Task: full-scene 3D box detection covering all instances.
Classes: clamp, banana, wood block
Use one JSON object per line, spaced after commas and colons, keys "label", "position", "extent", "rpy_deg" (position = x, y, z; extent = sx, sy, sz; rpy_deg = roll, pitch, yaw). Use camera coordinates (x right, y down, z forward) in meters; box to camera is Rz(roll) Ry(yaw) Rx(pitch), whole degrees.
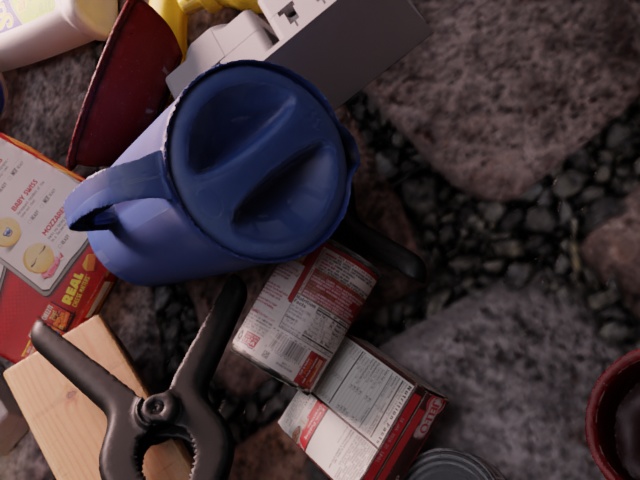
{"label": "clamp", "position": [-0.106, 0.119, 0.762], "extent": [0.164, 0.036, 0.210], "rpy_deg": [-20, 57, -9]}
{"label": "banana", "position": [-0.127, -0.207, 0.972], "extent": [0.070, 0.037, 0.198], "rpy_deg": [6, 77, 32]}
{"label": "clamp", "position": [-0.005, 0.001, 0.833], "extent": [0.120, 0.039, 0.171], "rpy_deg": [-39, 61, 8]}
{"label": "wood block", "position": [-0.148, 0.171, 0.813], "extent": [0.090, 0.090, 0.206], "rpy_deg": [-32, 58, -10]}

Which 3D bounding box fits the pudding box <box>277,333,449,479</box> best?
{"label": "pudding box", "position": [0.027, 0.123, 0.752], "extent": [0.090, 0.039, 0.114], "rpy_deg": [-58, 37, 0]}

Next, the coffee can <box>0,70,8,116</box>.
{"label": "coffee can", "position": [-0.382, -0.122, 1.018], "extent": [0.103, 0.103, 0.140], "rpy_deg": [0, 37, 30]}

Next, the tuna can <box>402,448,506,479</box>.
{"label": "tuna can", "position": [0.089, 0.185, 0.718], "extent": [0.086, 0.033, 0.086], "rpy_deg": [-10, 69, 28]}

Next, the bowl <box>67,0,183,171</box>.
{"label": "bowl", "position": [-0.156, -0.123, 0.889], "extent": [0.055, 0.162, 0.162], "rpy_deg": [21, 84, -8]}

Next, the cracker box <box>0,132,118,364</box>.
{"label": "cracker box", "position": [-0.278, -0.002, 0.922], "extent": [0.214, 0.072, 0.164], "rpy_deg": [28, 89, 4]}

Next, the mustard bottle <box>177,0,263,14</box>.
{"label": "mustard bottle", "position": [-0.041, -0.251, 0.918], "extent": [0.192, 0.058, 0.096], "rpy_deg": [-28, 68, 17]}

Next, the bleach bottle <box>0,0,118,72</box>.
{"label": "bleach bottle", "position": [-0.319, -0.210, 1.073], "extent": [0.251, 0.068, 0.102], "rpy_deg": [-18, 66, 27]}

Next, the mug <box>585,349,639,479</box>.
{"label": "mug", "position": [0.208, 0.125, 0.639], "extent": [0.093, 0.081, 0.117], "rpy_deg": [37, 94, 34]}

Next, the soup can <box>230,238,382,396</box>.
{"label": "soup can", "position": [-0.010, 0.050, 0.758], "extent": [0.069, 0.068, 0.102], "rpy_deg": [27, 83, 34]}

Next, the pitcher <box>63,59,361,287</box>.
{"label": "pitcher", "position": [-0.098, -0.031, 0.773], "extent": [0.243, 0.149, 0.145], "rpy_deg": [-20, 38, 60]}
